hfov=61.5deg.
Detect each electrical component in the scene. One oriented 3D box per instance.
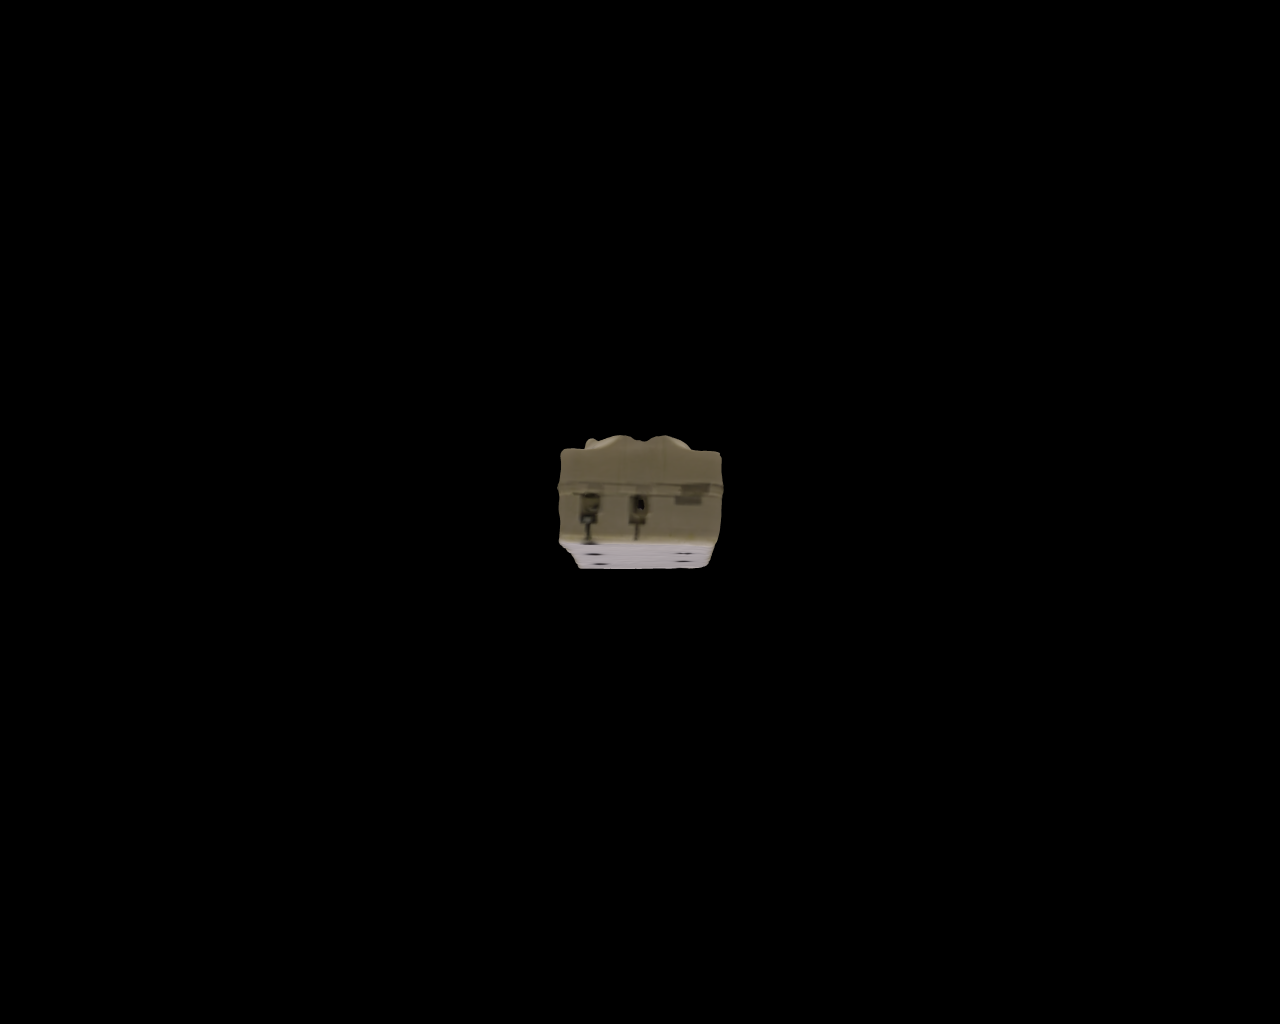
[{"bbox_3d":[0.001,-0.003,0.650,0.089,0.061,0.150,0,-9,0],"label":"electrical component"}]
